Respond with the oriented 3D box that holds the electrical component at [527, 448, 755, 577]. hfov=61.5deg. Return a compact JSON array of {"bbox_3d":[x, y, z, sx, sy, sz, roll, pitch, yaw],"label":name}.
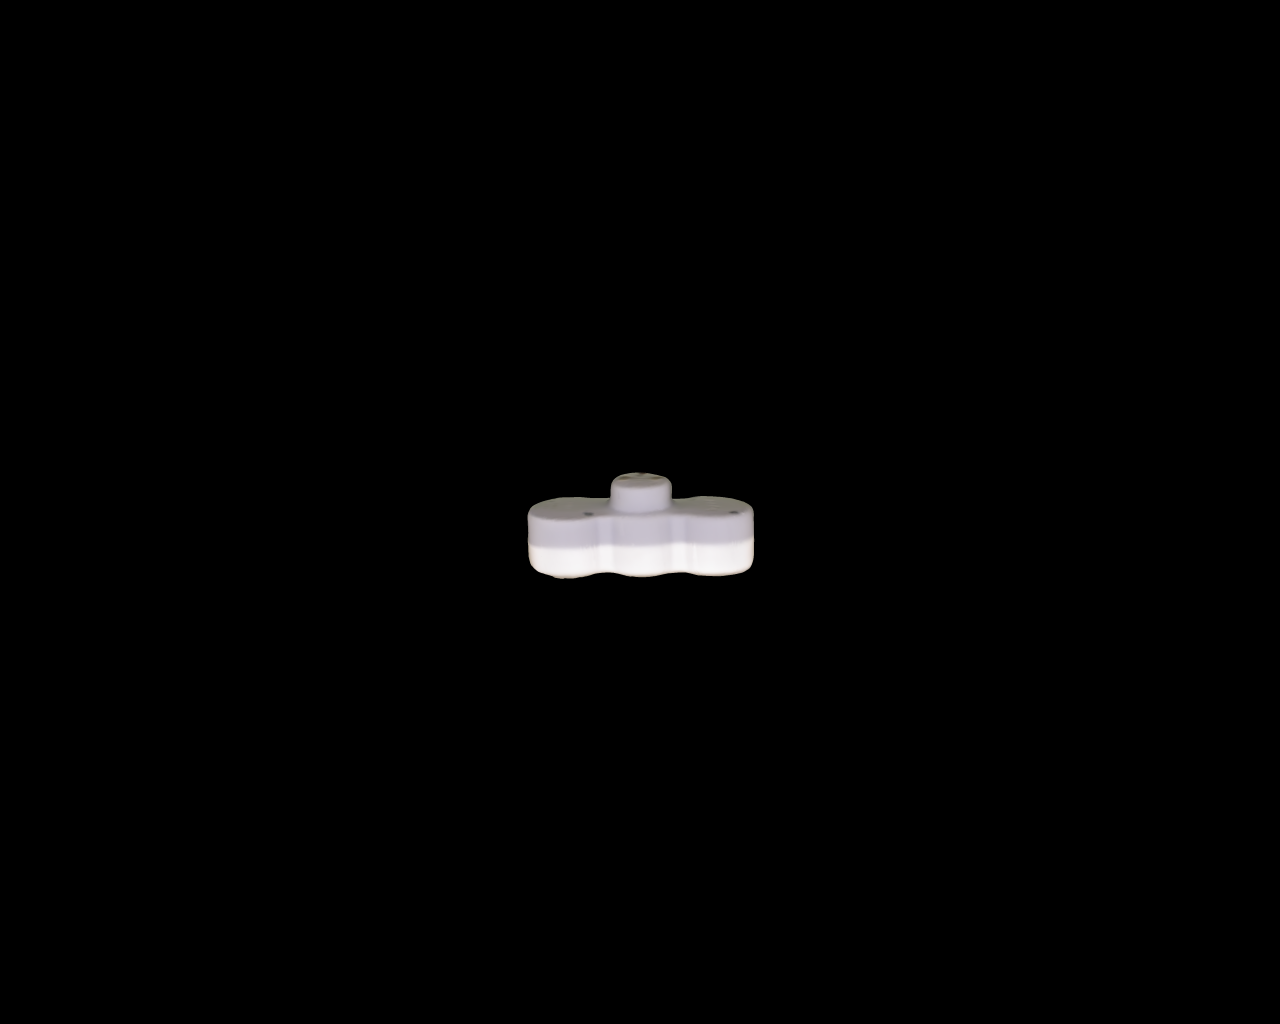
[{"bbox_3d":[0.001,-0.003,0.650,0.138,0.073,0.052,0,13,0],"label":"electrical component"}]
